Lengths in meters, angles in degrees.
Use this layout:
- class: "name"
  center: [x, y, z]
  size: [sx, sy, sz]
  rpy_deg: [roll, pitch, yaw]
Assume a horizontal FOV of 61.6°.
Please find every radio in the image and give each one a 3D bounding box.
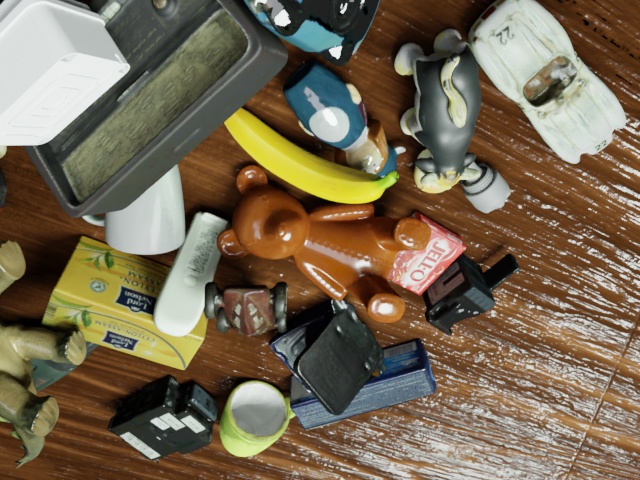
- class: "radio"
  center: [-0.154, -0.135, 0.462]
  size: [0.229, 0.073, 0.131]
  rpy_deg: [-36, 87, 16]

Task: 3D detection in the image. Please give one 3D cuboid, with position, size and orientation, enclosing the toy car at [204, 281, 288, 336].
- class: "toy car"
  center: [-0.080, 0.084, 0.617]
  size: [0.089, 0.053, 0.202]
  rpy_deg: [3, 165, -4]

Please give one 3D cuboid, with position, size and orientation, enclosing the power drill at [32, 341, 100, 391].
- class: "power drill"
  center: [-0.401, 0.112, 0.668]
  size: [0.232, 0.086, 0.207]
  rpy_deg: [-38, 127, 24]

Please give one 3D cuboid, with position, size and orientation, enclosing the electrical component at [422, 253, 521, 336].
- class: "electrical component"
  center: [0.181, 0.054, 0.655]
  size: [0.047, 0.075, 0.119]
  rpy_deg: [34, 121, -25]

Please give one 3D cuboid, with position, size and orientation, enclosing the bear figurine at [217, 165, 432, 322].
- class: "bear figurine"
  center: [-0.003, -0.002, 0.578]
  size: [0.196, 0.132, 0.120]
  rpy_deg: [21, 92, -21]

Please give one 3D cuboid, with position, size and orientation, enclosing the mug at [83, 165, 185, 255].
- class: "mug"
  center: [-0.193, -0.051, 0.561]
  size: [0.110, 0.081, 0.107]
  rpy_deg: [10, 112, 0]

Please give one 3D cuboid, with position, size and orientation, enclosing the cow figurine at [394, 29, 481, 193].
- class: "cow figurine"
  center: [0.123, -0.107, 0.522]
  size: [0.068, 0.098, 0.167]
  rpy_deg: [-14, 125, -1]

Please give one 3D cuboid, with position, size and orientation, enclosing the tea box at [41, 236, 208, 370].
- class: "tea box"
  center: [-0.220, 0.075, 0.633]
  size: [0.169, 0.098, 0.068]
  rpy_deg: [23, 123, -21]

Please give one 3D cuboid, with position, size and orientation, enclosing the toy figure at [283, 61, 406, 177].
- class: "toy figure"
  center: [0.027, -0.109, 0.542]
  size: [0.154, 0.058, 0.064]
  rpy_deg: [42, 151, -29]

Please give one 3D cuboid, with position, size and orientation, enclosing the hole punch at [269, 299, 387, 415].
- class: "hole punch"
  center: [0.009, 0.147, 0.711]
  size: [0.116, 0.092, 0.142]
  rpy_deg: [-44, 114, -21]

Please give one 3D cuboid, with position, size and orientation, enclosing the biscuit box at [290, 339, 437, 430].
- class: "biscuit box"
  center: [0.060, 0.206, 0.766]
  size: [0.203, 0.059, 0.062]
  rpy_deg: [-18, 124, 10]

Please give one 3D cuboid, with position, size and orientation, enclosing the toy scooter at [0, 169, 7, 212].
- class: "toy scooter"
  center: [-0.427, -0.034, 0.552]
  size: [0.184, 0.075, 0.135]
  rpy_deg: [15, 114, -16]

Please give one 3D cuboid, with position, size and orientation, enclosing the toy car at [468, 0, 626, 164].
- class: "toy car"
  center: [0.224, -0.150, 0.521]
  size: [0.201, 0.056, 0.073]
  rpy_deg: [36, 116, -25]

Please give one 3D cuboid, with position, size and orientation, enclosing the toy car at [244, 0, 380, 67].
- class: "toy car"
  center: [-0.019, -0.210, 0.429]
  size: [0.103, 0.161, 0.109]
  rpy_deg: [31, 114, 25]

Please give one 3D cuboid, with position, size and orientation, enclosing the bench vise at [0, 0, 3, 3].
- class: "bench vise"
  center: [-0.275, -0.204, 0.405]
  size: [0.241, 0.224, 0.128]
  rpy_deg: [-9, 126, 41]

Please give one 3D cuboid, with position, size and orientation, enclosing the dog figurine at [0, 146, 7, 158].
- class: "dog figurine"
  center: [-0.400, -0.064, 0.461]
  size: [0.172, 0.121, 0.190]
  rpy_deg: [32, 86, -7]

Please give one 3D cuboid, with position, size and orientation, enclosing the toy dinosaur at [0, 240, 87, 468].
- class: "toy dinosaur"
  center: [-0.357, 0.125, 0.559]
  size: [0.199, 0.105, 0.470]
  rpy_deg: [6, 129, 11]

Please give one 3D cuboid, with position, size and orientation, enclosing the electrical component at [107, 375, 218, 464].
- class: "electrical component"
  center: [-0.221, 0.264, 0.793]
  size: [0.134, 0.058, 0.114]
  rpy_deg: [-25, 125, 14]
